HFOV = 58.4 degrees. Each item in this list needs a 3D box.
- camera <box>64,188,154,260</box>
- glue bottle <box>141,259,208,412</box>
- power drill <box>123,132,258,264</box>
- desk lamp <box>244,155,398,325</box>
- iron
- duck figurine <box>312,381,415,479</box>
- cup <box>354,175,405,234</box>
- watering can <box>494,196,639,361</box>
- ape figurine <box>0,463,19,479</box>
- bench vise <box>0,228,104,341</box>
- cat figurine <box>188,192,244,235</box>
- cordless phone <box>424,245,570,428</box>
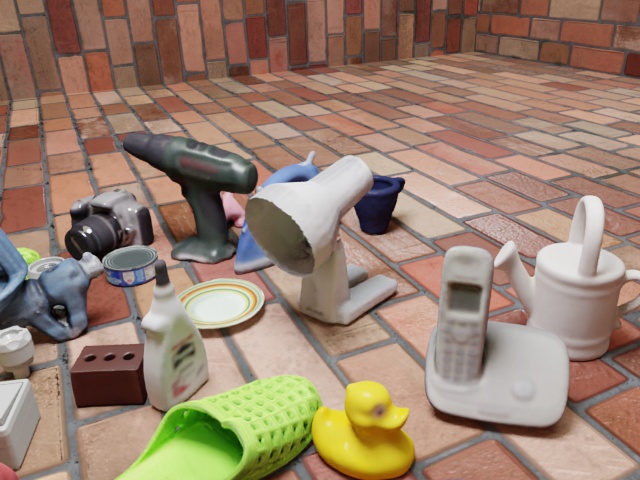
[{"bbox_3d":[-0.387,-0.028,0.997,0.142,0.101,0.137,9,28,21],"label":"camera"},{"bbox_3d":[-0.165,0.100,0.631,0.037,0.173,0.078,11,29,25],"label":"glue bottle"},{"bbox_3d":[-0.212,-0.071,0.952,0.229,0.208,0.076,5,27,15],"label":"power drill"},{"bbox_3d":[0.007,0.003,0.776,0.117,0.214,0.204,20,33,38],"label":"desk lamp"},{"bbox_3d":[-0.068,-0.056,0.988,0.118,0.141,0.259,13,29,28],"label":"iron"},{"bbox_3d":[0.042,0.176,0.559,0.104,0.086,0.078,9,28,21],"label":"duck figurine"},{"bbox_3d":[0.109,-0.065,1.048,0.118,0.095,0.091,-20,31,-32],"label":"cup"},{"bbox_3d":[0.307,0.041,0.699,0.173,0.194,0.101,-4,26,-4],"label":"watering can"},{"bbox_3d":[-0.304,0.214,0.495,0.077,0.092,0.076,20,34,39],"label":"ape figurine"},{"bbox_3d":[-0.399,0.033,0.732,0.121,0.220,0.208,20,33,38],"label":"bench vise"},{"bbox_3d":[-0.193,-0.067,1.048,0.067,0.118,0.128,12,29,27],"label":"cat figurine"},{"bbox_3d":[0.187,0.098,0.597,0.147,0.185,0.094,4,26,12],"label":"cordless phone"}]
